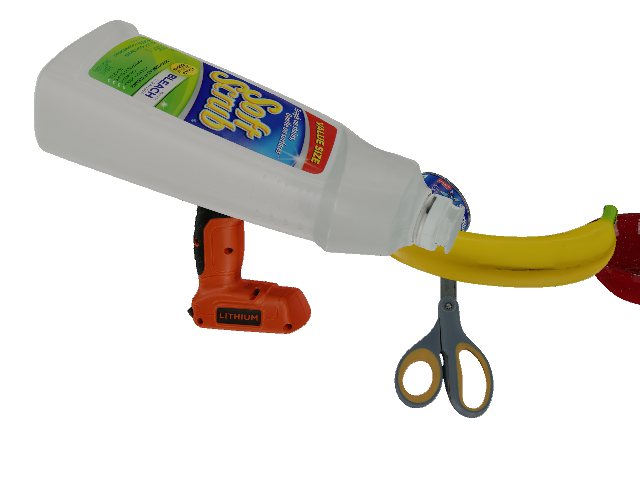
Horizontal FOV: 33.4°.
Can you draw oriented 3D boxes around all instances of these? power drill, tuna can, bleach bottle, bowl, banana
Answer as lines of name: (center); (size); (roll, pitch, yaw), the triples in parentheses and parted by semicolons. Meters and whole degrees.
power drill: (-0.054, -0.016, 0.920); (0.185, 0.188, 0.057); (2, 17, 23)
tuna can: (0.128, -0.034, 1.227); (0.033, 0.086, 0.086); (-37, 21, -31)
bleach bottle: (-0.036, -0.053, 0.621); (0.251, 0.068, 0.102); (21, 37, 14)
bowl: (0.359, 0.026, 1.157); (0.162, 0.055, 0.162); (-1, 26, 0)
banana: (0.134, 0.007, 0.775); (0.197, 0.037, 0.069); (-2, 30, -11)

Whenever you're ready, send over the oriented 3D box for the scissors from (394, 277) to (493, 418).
scissors: (0.101, 0.073, 0.985); (0.096, 0.202, 0.016); (-12, -31, -4)
